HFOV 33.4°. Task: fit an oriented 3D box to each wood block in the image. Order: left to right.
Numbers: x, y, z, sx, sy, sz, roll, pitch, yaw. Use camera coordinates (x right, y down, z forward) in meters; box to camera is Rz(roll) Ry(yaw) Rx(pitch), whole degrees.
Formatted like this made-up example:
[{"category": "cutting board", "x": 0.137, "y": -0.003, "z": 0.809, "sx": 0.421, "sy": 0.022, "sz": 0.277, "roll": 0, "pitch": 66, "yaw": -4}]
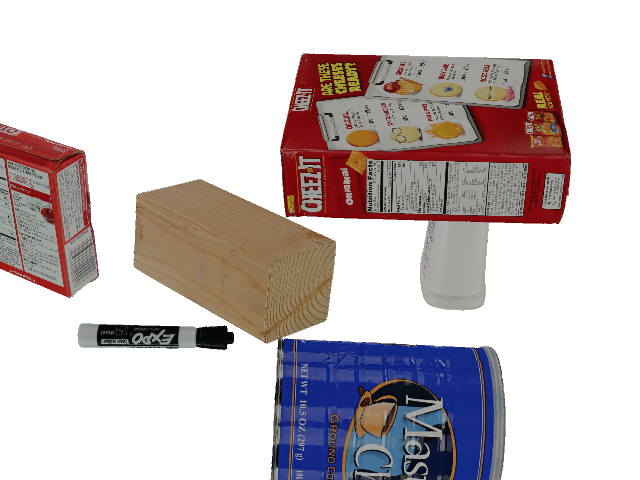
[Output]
[{"category": "wood block", "x": -0.092, "y": 0.016, "z": 1.090, "sx": 0.206, "sy": 0.090, "sz": 0.090, "roll": 25, "pitch": 29, "yaw": 38}]

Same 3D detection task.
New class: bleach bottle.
[{"category": "bleach bottle", "x": 0.146, "y": -0.060, "z": 1.088, "sx": 0.068, "sy": 0.251, "sz": 0.102, "roll": 2, "pitch": 29, "yaw": -1}]

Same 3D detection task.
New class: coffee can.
[{"category": "coffee can", "x": 0.040, "y": 0.117, "z": 0.689, "sx": 0.140, "sy": 0.103, "sz": 0.103, "roll": 3, "pitch": 0, "yaw": -2}]

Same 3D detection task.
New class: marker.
[{"category": "marker", "x": -0.128, "y": 0.075, "z": 0.834, "sx": 0.121, "sy": 0.020, "sz": 0.020, "roll": 1, "pitch": 0, "yaw": 3}]

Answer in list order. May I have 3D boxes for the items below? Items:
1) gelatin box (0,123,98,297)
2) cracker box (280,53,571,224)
[{"category": "gelatin box", "x": -0.168, "y": -0.019, "z": 0.620, "sx": 0.073, "sy": 0.089, "sz": 0.030, "roll": 19, "pitch": 37, "yaw": 25}, {"category": "cracker box", "x": 0.083, "y": -0.083, "z": 0.854, "sx": 0.214, "sy": 0.072, "sz": 0.164, "roll": 1, "pitch": 35, "yaw": 5}]
